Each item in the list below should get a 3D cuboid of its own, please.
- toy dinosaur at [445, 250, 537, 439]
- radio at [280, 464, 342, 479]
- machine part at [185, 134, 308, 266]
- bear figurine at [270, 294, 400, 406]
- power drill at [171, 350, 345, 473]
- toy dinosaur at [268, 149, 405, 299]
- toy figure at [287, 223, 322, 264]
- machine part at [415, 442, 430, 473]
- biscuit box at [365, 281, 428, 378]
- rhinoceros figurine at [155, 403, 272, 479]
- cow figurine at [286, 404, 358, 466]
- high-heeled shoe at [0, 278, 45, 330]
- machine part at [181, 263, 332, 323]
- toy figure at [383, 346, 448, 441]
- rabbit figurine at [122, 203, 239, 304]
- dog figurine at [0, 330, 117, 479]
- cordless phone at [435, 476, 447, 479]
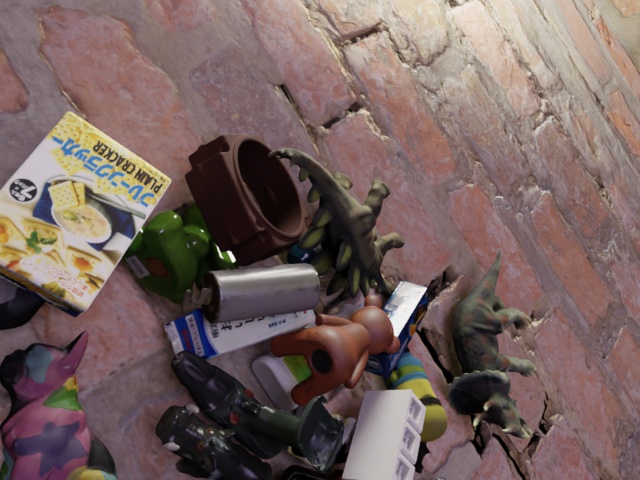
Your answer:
[{"bbox_3d":[0.339,0.206,1.122,0.192,0.131,0.405,10,62,-31],"label":"toy dinosaur"},{"bbox_3d":[-0.033,0.450,0.764,0.229,0.131,0.073,-58,145,-33],"label":"radio"},{"bbox_3d":[-0.110,-0.070,0.878,0.201,0.087,0.201,63,24,2],"label":"machine part"},{"bbox_3d":[0.035,0.167,0.866,0.196,0.132,0.120,-18,81,-59],"label":"bear figurine"},{"bbox_3d":[-0.083,0.242,0.748,0.231,0.207,0.086,60,41,-34],"label":"power drill"},{"bbox_3d":[0.045,-0.018,0.925,0.470,0.105,0.198,56,47,-40],"label":"toy dinosaur"},{"bbox_3d":[-0.002,-0.002,0.998,0.154,0.058,0.064,-50,138,-37],"label":"toy figure"},{"bbox_3d":[0.186,0.351,0.998,0.084,0.039,0.139,54,41,-42],"label":"machine part"},{"bbox_3d":[0.140,0.162,1.000,0.203,0.059,0.062,-47,141,-43],"label":"biscuit box"},{"bbox_3d":[-0.153,0.302,0.756,0.190,0.112,0.073,46,57,-22],"label":"rhinoceros figurine"},{"bbox_3d":[0.025,0.336,0.888,0.167,0.068,0.098,33,58,-20],"label":"cow figurine"},{"bbox_3d":[-0.410,-0.002,0.733,0.145,0.086,0.249,-17,65,-9],"label":"high-heeled shoe"},{"bbox_3d":[-0.088,0.078,0.805,0.243,0.079,0.079,-5,76,-34],"label":"machine part"},{"bbox_3d":[0.164,0.273,0.964,0.082,0.089,0.180,-10,51,-8],"label":"toy figure"},{"bbox_3d":[-0.195,0.006,0.832,0.159,0.121,0.170,52,39,-13],"label":"rabbit figurine"},{"bbox_3d":[-0.320,0.230,0.674,0.191,0.108,0.219,25,59,-24],"label":"dog figurine"},{"bbox_3d":[0.217,0.530,0.943,0.146,0.089,0.184,43,51,-14],"label":"cordless phone"}]
